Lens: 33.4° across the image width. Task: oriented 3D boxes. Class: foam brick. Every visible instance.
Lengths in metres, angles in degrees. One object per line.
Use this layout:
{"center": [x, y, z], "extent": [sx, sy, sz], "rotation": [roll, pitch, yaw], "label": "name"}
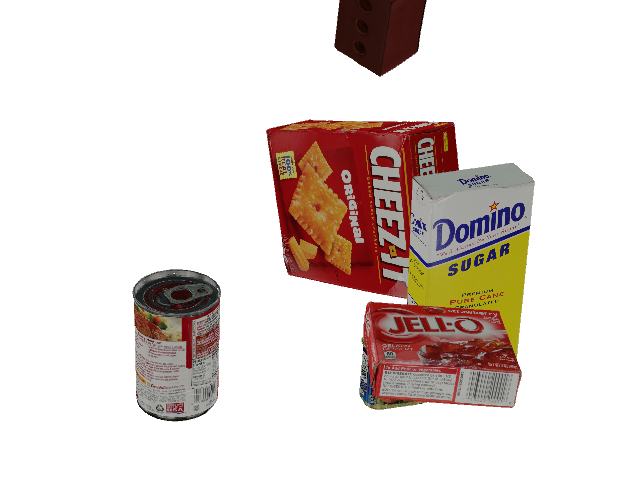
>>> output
{"center": [0.049, -0.182, 0.857], "extent": [0.053, 0.078, 0.051], "rotation": [36, 56, 23], "label": "foam brick"}

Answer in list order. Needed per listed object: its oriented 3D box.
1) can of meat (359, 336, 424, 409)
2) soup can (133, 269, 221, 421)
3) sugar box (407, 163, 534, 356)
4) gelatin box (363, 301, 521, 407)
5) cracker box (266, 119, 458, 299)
{"center": [0.102, 0.169, 1.395], "extent": [0.102, 0.084, 0.057], "rotation": [-4, 25, -18], "label": "can of meat"}
{"center": [-0.114, 0.083, 0.848], "extent": [0.068, 0.102, 0.068], "rotation": [3, 28, -2], "label": "soup can"}
{"center": [0.122, 0.028, 0.885], "extent": [0.093, 0.176, 0.048], "rotation": [-9, 31, -16], "label": "sugar box"}
{"center": [0.073, 0.069, 0.663], "extent": [0.089, 0.030, 0.073], "rotation": [5, 26, -4], "label": "gelatin box"}
{"center": [0.042, -0.035, 1.069], "extent": [0.071, 0.164, 0.214], "rotation": [-17, 17, -37], "label": "cracker box"}
